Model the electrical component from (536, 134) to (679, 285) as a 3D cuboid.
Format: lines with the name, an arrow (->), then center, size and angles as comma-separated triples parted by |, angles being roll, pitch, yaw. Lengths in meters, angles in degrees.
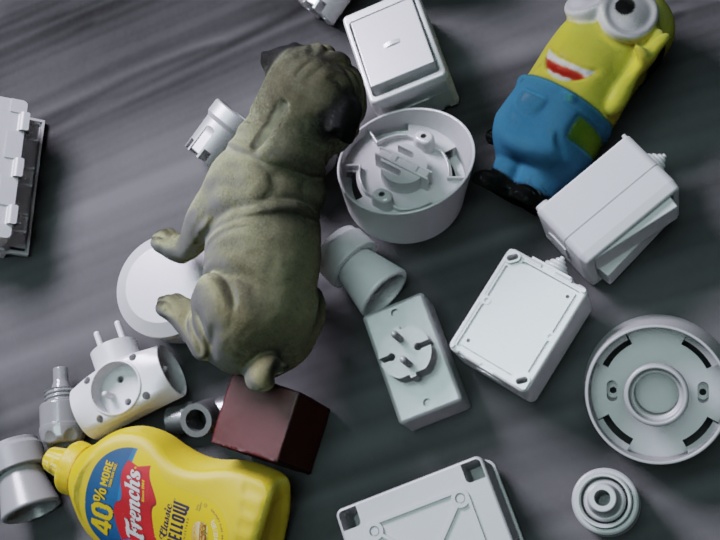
electrical component -> 0.179, -0.042, 0.741 | 0.096, 0.062, 0.061 | -40, 67, 2

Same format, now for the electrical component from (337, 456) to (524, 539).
electrical component -> 0.054, 0.193, 0.712 | 0.109, 0.056, 0.108 | -23, 69, 9

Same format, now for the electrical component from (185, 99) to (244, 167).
electrical component -> -0.112, -0.107, 0.858 | 0.040, 0.040, 0.046 | 40, 94, 22

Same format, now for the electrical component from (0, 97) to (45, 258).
electrical component -> -0.305, -0.079, 0.886 | 0.079, 0.063, 0.121 | 9, 73, -23

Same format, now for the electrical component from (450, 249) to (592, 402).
electrical component -> 0.115, 0.034, 0.738 | 0.062, 0.061, 0.096 | 31, 85, 22

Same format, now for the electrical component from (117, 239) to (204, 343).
electrical component -> -0.140, 0.017, 0.823 | 0.080, 0.051, 0.080 | -4, 73, 15

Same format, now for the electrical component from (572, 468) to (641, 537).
electrical component -> 0.158, 0.149, 0.691 | 0.043, 0.062, 0.043 | -4, 73, 15

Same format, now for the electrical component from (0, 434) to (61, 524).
electrical component -> -0.258, 0.159, 0.820 | 0.045, 0.045, 0.055 | -28, 68, 7

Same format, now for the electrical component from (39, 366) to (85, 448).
electrical component -> -0.231, 0.105, 0.833 | 0.035, 0.035, 0.061 | -13, 68, 12

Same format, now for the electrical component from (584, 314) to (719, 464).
electrical component -> 0.197, 0.079, 0.712 | 0.099, 0.064, 0.099 | -1, 88, 17

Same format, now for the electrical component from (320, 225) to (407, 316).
electrical component -> 0.000, 0.000, 0.790 | 0.045, 0.045, 0.055 | -46, 67, 0

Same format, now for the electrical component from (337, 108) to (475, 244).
electrical component -> 0.033, -0.070, 0.784 | 0.099, 0.064, 0.099 | -1, 62, 3

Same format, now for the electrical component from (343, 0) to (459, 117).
electrical component -> 0.029, -0.167, 0.821 | 0.062, 0.061, 0.096 | -21, 70, 10

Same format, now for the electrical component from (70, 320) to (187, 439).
electrical component -> -0.182, 0.077, 0.821 | 0.077, 0.044, 0.079 | -27, 69, 7

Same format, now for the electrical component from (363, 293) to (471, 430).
electrical component -> 0.035, 0.060, 0.746 | 0.047, 0.076, 0.083 | -23, 69, 9

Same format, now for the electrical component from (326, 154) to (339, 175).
electrical component -> -0.058, -0.087, 0.815 | 0.044, 0.077, 0.079 | 37, 87, 22

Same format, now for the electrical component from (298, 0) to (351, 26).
electrical component -> -0.023, -0.226, 0.866 | 0.040, 0.040, 0.046 | 35, 92, 22
